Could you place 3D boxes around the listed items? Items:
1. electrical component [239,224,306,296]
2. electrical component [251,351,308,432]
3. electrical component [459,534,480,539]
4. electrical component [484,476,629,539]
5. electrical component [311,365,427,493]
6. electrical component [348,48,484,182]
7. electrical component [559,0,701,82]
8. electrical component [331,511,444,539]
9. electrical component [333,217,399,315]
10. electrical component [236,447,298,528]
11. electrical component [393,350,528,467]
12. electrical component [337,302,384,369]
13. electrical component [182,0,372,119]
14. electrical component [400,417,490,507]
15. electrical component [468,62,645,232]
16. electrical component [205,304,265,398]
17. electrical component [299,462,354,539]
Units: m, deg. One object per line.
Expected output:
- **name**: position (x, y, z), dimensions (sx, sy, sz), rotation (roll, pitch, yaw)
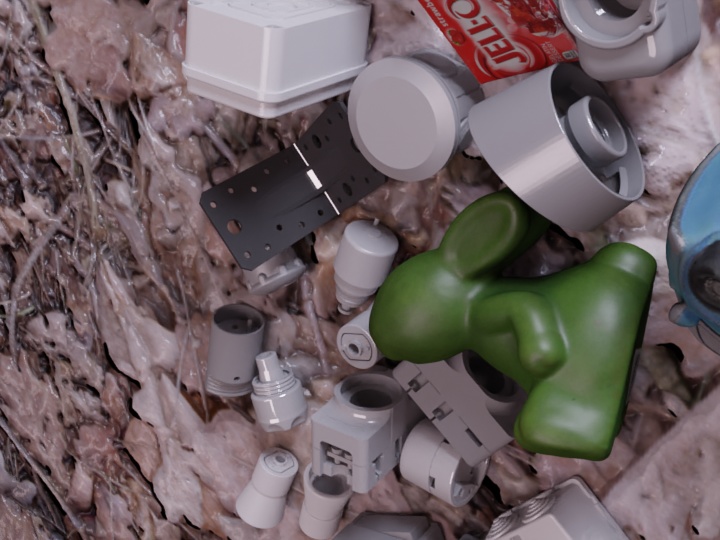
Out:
- **electrical component**: position (-0.074, -0.014, 0.828), dimensions (0.048, 0.048, 0.062), rotation (-27, 88, 42)
- **electrical component**: position (-0.069, 0.098, 0.880), dimensions (0.043, 0.043, 0.062), rotation (-3, 109, 38)
- **electrical component**: position (0.097, 0.234, 0.829), dimensions (0.061, 0.035, 0.035), rotation (35, 129, 16)
- **electrical component**: position (0.144, 0.209, 0.771), dimensions (0.099, 0.048, 0.100), rotation (52, 132, 4)
- **electrical component**: position (0.008, 0.113, 0.798), dimensions (0.050, 0.089, 0.055), rotation (17, 122, 30)
- **electrical component**: position (0.037, -0.101, 0.694), dimensions (0.080, 0.051, 0.080), rotation (17, 122, 30)
- **electrical component**: position (0.144, -0.153, 0.581), dimensions (0.054, 0.059, 0.095), rotation (0, 112, 37)
- **electrical component**: position (0.027, 0.234, 0.863), dimensions (0.096, 0.062, 0.061), rotation (-1, 112, 37)
- **electrical component**: position (0.000, 0.000, 0.780), dimensions (0.040, 0.040, 0.078), rotation (35, 129, 18)
- **electrical component**: position (-0.078, 0.187, 0.935), dimensions (0.044, 0.044, 0.065), rotation (34, 124, 19)
- **electrical component**: position (0.078, 0.082, 0.756), dimensions (0.089, 0.050, 0.055), rotation (49, 132, 6)
- **electrical component**: position (0.014, 0.043, 0.775), dimensions (0.044, 0.065, 0.044), rotation (17, 121, 30)
- **electrical component**: position (-0.053, -0.145, 0.699), dimensions (0.078, 0.113, 0.057), rotation (23, 121, 27)
- **electrical component**: position (0.062, 0.140, 0.796), dimensions (0.047, 0.055, 0.055), rotation (20, 123, 33)
- **electrical component**: position (0.116, -0.069, 0.621), dimensions (0.064, 0.099, 0.099), rotation (-31, 92, 36)
- **electrical component**: position (-0.105, 0.073, 0.895), dimensions (0.043, 0.043, 0.081), rotation (28, 126, 24)
- **electrical component**: position (-0.030, 0.194, 0.902), dimensions (0.044, 0.044, 0.065), rotation (31, 132, 21)
